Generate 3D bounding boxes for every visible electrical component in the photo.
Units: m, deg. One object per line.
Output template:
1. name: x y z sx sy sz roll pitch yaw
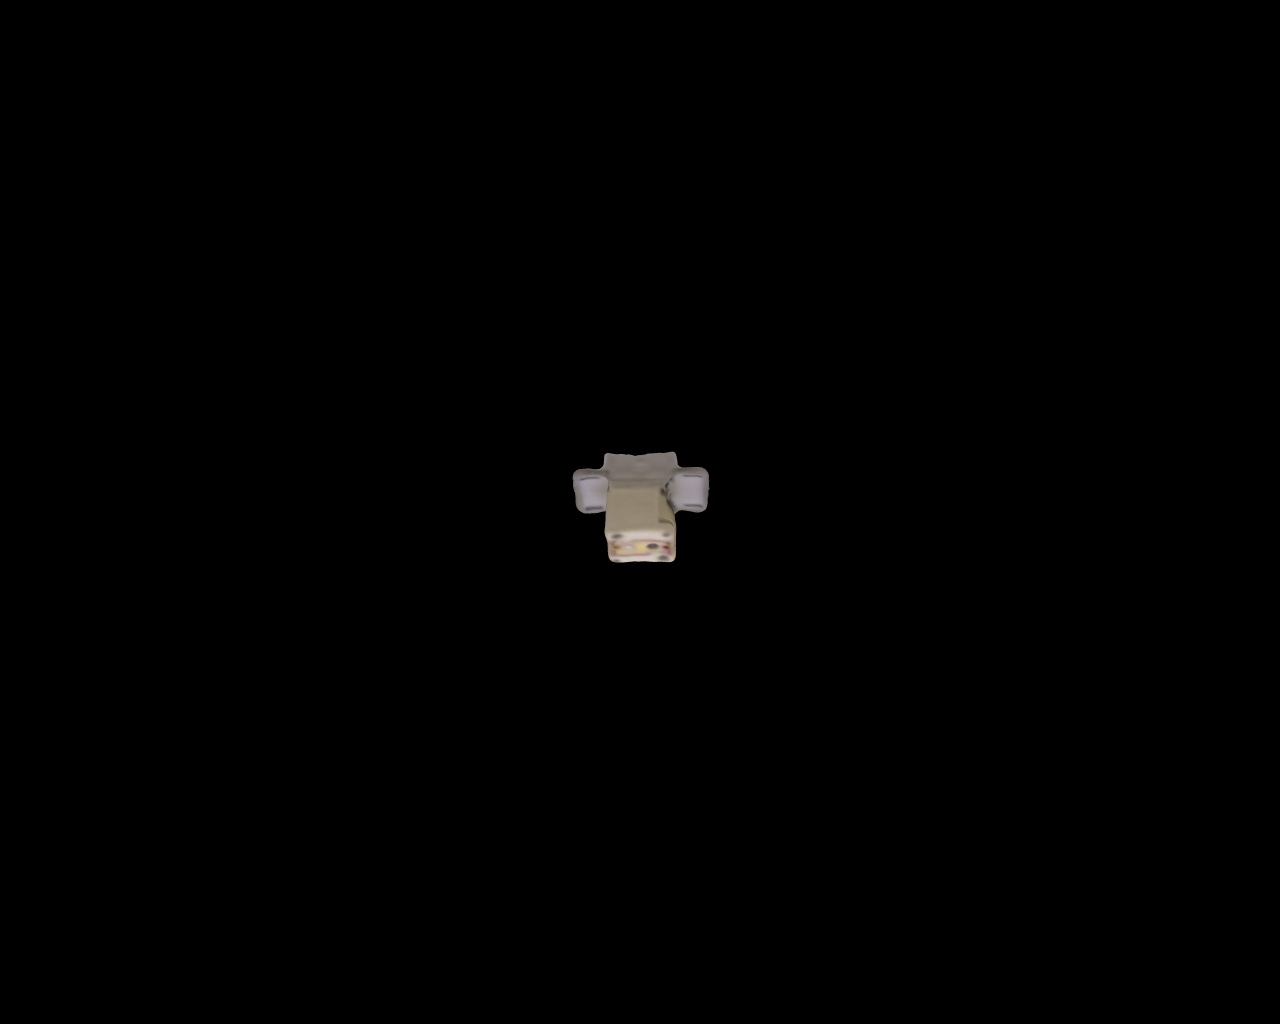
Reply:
1. electrical component: 0.001 -0.003 0.650 0.081 0.064 0.042 -2 -36 2
